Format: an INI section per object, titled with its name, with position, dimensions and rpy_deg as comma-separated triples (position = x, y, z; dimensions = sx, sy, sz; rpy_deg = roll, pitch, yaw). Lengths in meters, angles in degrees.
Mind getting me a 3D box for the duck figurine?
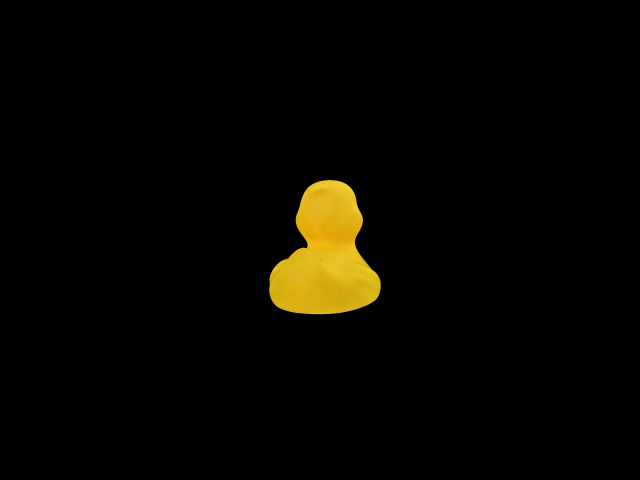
[duck figurine]
position = 0.004, 0.001, 0.400
dimensions = 0.077, 0.086, 0.105
rpy_deg = 2, 7, 20
